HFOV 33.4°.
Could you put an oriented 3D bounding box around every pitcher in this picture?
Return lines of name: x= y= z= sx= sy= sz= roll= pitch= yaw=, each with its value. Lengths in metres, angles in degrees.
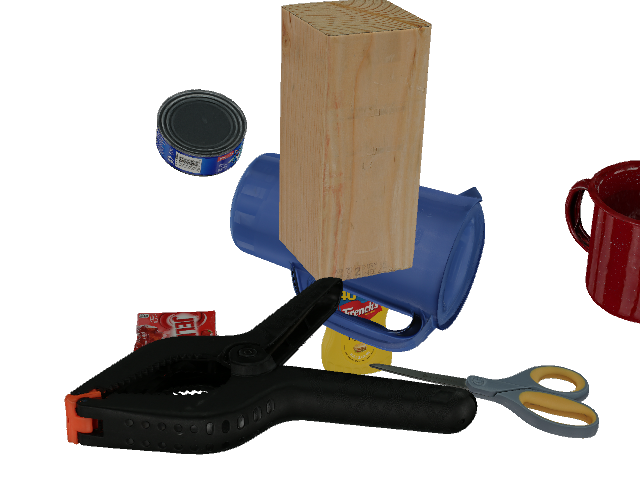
pitcher: x=0.032 y=0.001 z=1.063 sx=0.243 sy=0.145 sz=0.149 roll=17 pitch=23 yaw=21

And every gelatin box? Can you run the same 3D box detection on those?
gelatin box: x=-0.130 y=0.097 z=0.960 sx=0.073 sy=0.030 sz=0.089 roll=-1 pitch=28 yaw=-4

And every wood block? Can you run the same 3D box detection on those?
wood block: x=0.024 y=-0.081 z=0.860 sx=0.090 sy=0.206 sz=0.091 roll=-10 pitch=29 yaw=-22

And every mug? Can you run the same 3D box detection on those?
mug: x=0.215 y=-0.002 z=0.724 sx=0.093 sy=0.081 sz=0.117 roll=-27 pitch=40 yaw=-35

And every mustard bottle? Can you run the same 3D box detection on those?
mustard bottle: x=0.049 y=0.086 z=1.447 sx=0.096 sy=0.192 sz=0.058 roll=-3 pitch=21 yaw=-7

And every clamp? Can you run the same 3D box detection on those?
clamp: x=-0.040 y=0.073 z=0.601 sx=0.209 sy=0.036 sz=0.165 roll=-7 pitch=25 yaw=-19

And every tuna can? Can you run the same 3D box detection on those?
tuna can: x=-0.115 y=-0.103 z=1.026 sx=0.086 sy=0.086 sz=0.034 roll=0 pitch=-36 yaw=-12

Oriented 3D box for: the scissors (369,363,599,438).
scissors: x=0.153 y=0.123 z=0.954 sx=0.202 sy=0.016 sz=0.096 roll=19 pitch=31 yaw=20
